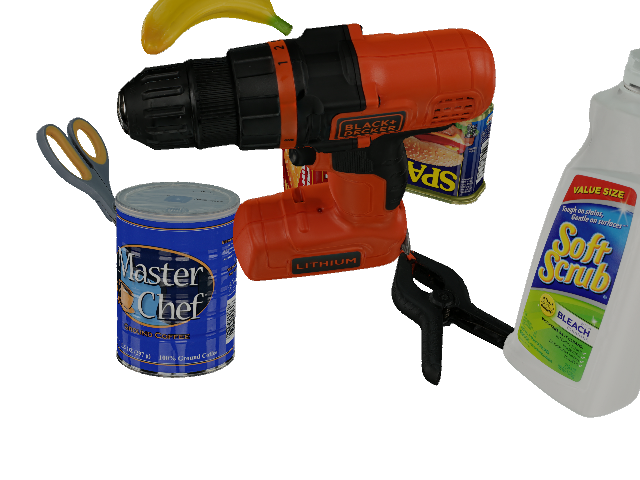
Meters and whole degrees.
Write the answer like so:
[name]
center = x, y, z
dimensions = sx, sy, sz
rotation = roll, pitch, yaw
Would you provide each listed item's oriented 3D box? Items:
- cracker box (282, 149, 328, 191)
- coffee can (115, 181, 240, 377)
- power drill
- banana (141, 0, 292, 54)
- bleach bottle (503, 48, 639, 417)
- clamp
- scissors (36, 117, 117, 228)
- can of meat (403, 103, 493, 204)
[cracker box]
center = 0.005, -0.081, 1.163
dimensions = 0.072, 0.164, 0.214
rotation = -4, 19, -8
[coffee can]
center = -0.121, 0.030, 0.899
dimensions = 0.103, 0.140, 0.103
rotation = 3, 17, -1
[power drill]
center = -0.010, -0.041, 0.577
dimensions = 0.184, 0.057, 0.188
rotation = -6, -25, -7
[banana]
center = -0.106, -0.216, 1.008
dimensions = 0.070, 0.037, 0.197
rotation = 46, 39, 19
[bleach bottle]
center = 0.189, -0.008, 0.713
dimensions = 0.068, 0.251, 0.103
rotation = -16, 36, -29
[clamp]
center = 0.133, 0.071, 1.071
dimensions = 0.120, 0.039, 0.171
rotation = -2, 44, -22
[scissors]
center = -0.212, -0.046, 1.093
dimensions = 0.016, 0.201, 0.096
rotation = -28, 26, 27
[can of meat]
center = 0.096, -0.088, 0.927
dimensions = 0.102, 0.084, 0.057
rotation = 17, 34, 21
